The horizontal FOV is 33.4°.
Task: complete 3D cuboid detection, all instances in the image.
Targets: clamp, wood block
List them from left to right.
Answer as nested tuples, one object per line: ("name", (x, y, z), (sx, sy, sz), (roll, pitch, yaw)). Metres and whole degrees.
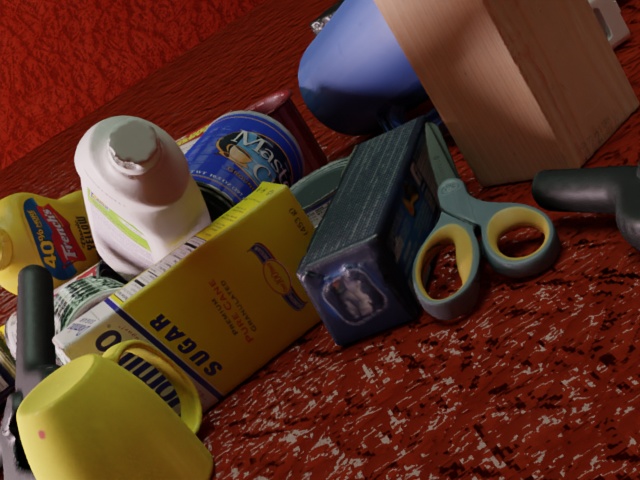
("clamp", (-0.200, 0.128, 0.727), (0.210, 0.036, 0.165), (44, 117, 57))
("wood block", (0.113, -0.147, 0.708), (0.090, 0.206, 0.091), (-42, 19, -29))
("clamp", (0.191, -0.038, 0.558), (0.120, 0.039, 0.171), (-42, 23, 1))

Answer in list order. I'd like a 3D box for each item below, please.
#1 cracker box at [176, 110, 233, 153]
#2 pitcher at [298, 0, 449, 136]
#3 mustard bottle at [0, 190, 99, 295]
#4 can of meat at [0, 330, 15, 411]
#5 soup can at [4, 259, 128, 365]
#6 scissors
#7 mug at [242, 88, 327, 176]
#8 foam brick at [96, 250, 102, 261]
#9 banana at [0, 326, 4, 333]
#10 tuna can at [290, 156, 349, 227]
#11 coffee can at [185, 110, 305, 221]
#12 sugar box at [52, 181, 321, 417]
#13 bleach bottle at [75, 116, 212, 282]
("cracker box", (-0.171, -0.043, 1.146), (0.164, 0.072, 0.213), (-24, 18, 23))
("pitcher", (0.073, -0.168, 0.936), (0.149, 0.145, 0.243), (-50, 8, -27))
("mustard bottle", (-0.249, 0.004, 0.958), (0.058, 0.096, 0.191), (-23, -7, 25))
("can of meat", (-0.306, 0.128, 0.944), (0.084, 0.057, 0.102), (-38, 17, -10))
("soup can", (-0.209, 0.069, 0.913), (0.102, 0.068, 0.068), (-30, 18, 12))
("scissors", (0.101, -0.028, 0.660), (0.096, 0.016, 0.201), (-14, 36, 24))
("mug", (-0.055, -0.080, 1.025), (0.117, 0.081, 0.093), (-36, 18, -11))
("foam brick", (-0.153, 0.014, 0.968), (0.078, 0.051, 0.053), (-10, 26, 25))
("banana", (-0.259, 0.085, 1.019), (0.198, 0.037, 0.069), (-20, -9, 26))
("tuna can", (0.005, -0.032, 0.871), (0.086, 0.033, 0.086), (-30, 18, 10))
("coffee can", (-0.082, -0.038, 0.923), (0.103, 0.103, 0.140), (-23, 20, 29))
("sugar box", (-0.073, 0.049, 0.691), (0.176, 0.093, 0.048), (-39, 19, -16))
("bleach bottle", (-0.115, -0.020, 0.733), (0.068, 0.102, 0.251), (-54, -3, -16))
